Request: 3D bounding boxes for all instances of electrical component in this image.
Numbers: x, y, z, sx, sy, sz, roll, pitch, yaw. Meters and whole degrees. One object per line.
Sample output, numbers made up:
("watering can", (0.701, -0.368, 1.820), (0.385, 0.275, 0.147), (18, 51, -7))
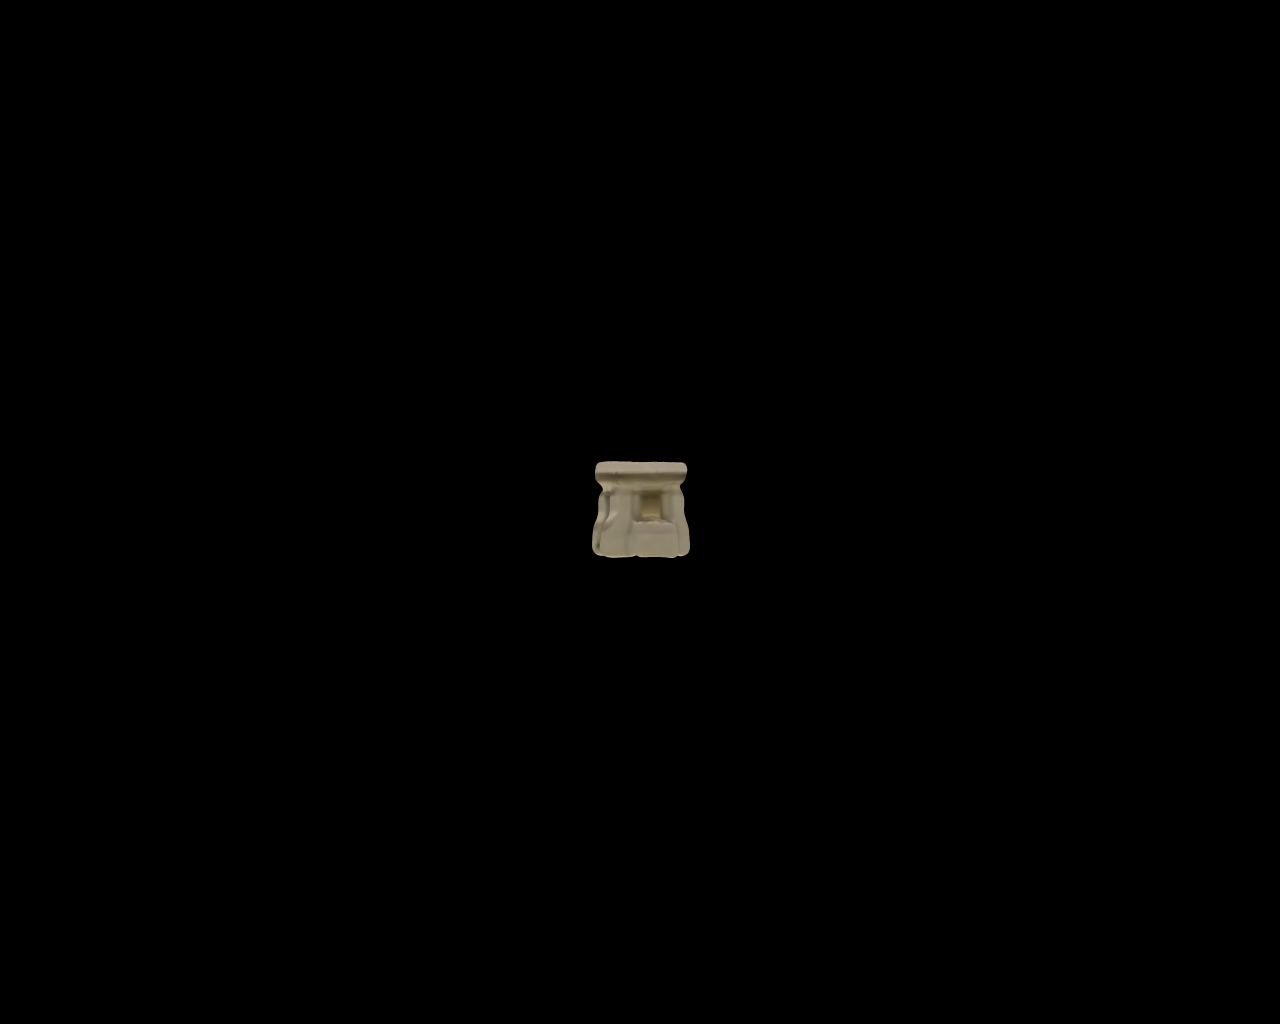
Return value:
("electrical component", (0.001, -0.003, 0.650), (0.058, 0.057, 0.078), (0, 0, -15))
